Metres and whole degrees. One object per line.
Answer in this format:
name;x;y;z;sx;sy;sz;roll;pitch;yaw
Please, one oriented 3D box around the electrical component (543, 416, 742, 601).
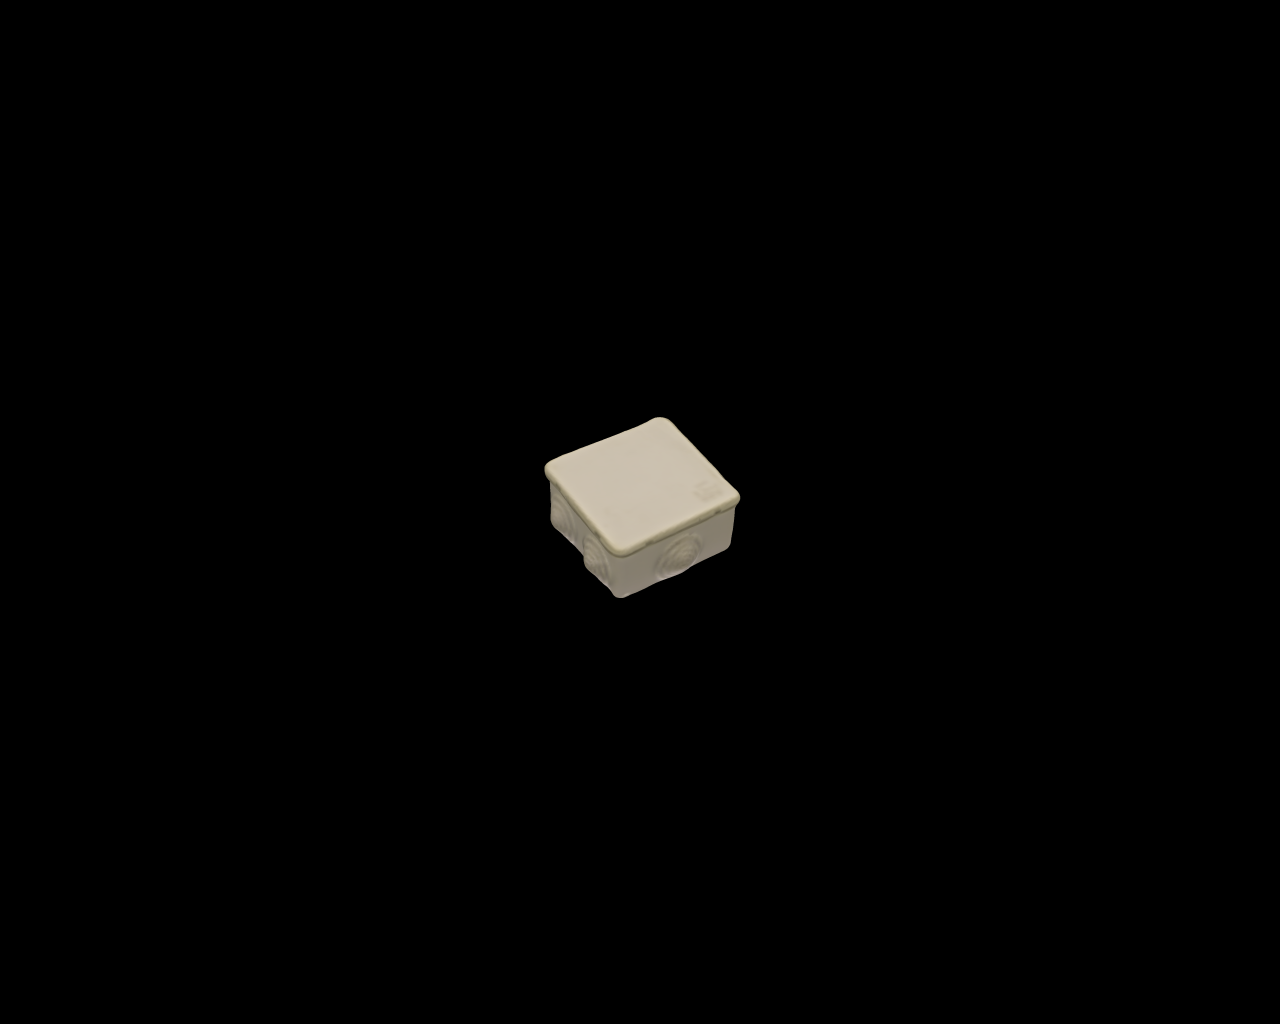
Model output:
electrical component;0.001;-0.003;0.650;0.100;0.048;0.100;-24;50;-22
